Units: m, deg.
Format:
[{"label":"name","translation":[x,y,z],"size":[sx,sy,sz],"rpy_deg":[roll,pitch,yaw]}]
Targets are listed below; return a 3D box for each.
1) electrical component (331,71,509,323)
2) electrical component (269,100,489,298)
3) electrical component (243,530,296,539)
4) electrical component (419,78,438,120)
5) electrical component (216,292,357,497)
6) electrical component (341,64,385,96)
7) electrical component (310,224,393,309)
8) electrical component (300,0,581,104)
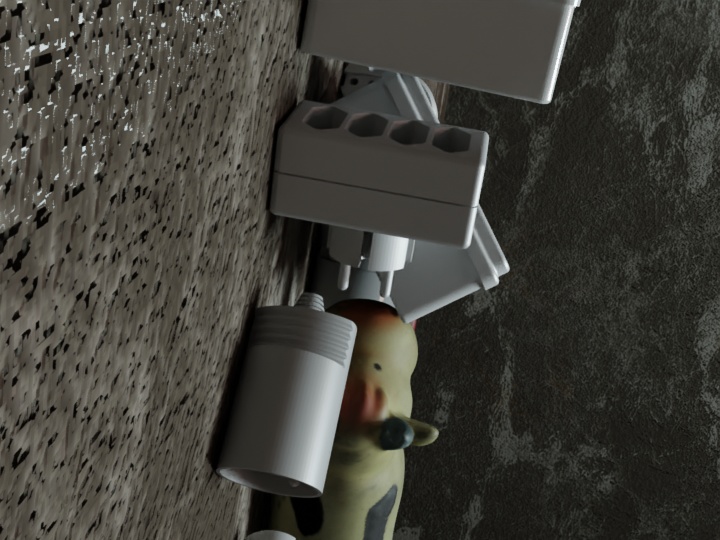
[{"label":"electrical component","translation":[0.024,-0.034,0.534],"size":[0.108,0.056,0.109],"rpy_deg":[64,5,2]},{"label":"electrical component","translation":[0.006,-0.024,0.456],"size":[0.047,0.083,0.075],"rpy_deg":[-69,169,-66]},{"label":"electrical component","translation":[-0.044,0.151,0.507],"size":[0.046,0.040,0.040],"rpy_deg":[-83,180,-58]},{"label":"electrical component","translation":[0.015,-0.054,0.681],"size":[0.074,0.052,0.138],"rpy_deg":[-34,134,-83]},{"label":"electrical component","translation":[-0.028,0.048,0.441],"size":[0.043,0.043,0.081],"rpy_deg":[89,12,-67]},{"label":"electrical component","translation":[0.009,-0.097,0.611],"size":[0.046,0.040,0.040],"rpy_deg":[64,36,-72]},{"label":"electrical component","translation":[0.000,0.000,0.619],"size":[0.055,0.055,0.047],"rpy_deg":[-49,152,-81]},{"label":"electrical component","translation":[0.037,-0.118,0.477],"size":[0.108,0.109,0.056],"rpy_deg":[-66,169,-70]}]
